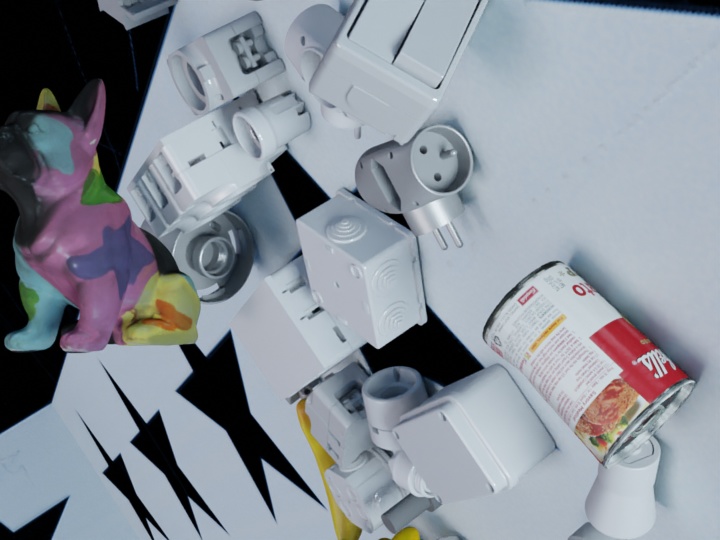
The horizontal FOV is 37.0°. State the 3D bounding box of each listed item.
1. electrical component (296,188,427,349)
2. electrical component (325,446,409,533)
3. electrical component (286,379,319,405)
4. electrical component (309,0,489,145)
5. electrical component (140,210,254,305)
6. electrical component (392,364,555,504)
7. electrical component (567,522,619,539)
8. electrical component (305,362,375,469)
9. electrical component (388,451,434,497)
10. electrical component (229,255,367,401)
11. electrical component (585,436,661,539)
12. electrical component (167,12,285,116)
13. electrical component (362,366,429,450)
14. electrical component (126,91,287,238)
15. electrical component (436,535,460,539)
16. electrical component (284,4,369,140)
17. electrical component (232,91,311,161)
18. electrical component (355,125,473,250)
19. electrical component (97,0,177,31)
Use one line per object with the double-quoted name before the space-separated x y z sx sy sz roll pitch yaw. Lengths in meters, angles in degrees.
"electrical component" 0.000 0.000 0.805 0.100 0.048 0.099 35 147 40
"electrical component" 0.008 0.208 1.032 0.080 0.051 0.080 42 151 30
"electrical component" -0.070 0.094 1.053 0.066 0.048 0.055 45 160 26
"electrical component" 0.025 -0.127 0.564 0.062 0.096 0.061 29 156 -8
"electrical component" -0.152 -0.017 1.010 0.064 0.099 0.099 14 132 48
"electrical component" 0.080 0.124 0.791 0.078 0.057 0.113 56 156 3
"electrical component" 0.157 0.207 0.749 0.045 0.055 0.045 43 152 30
"electrical component" -0.013 0.131 0.982 0.055 0.050 0.089 45 153 24
"electrical component" 0.057 0.172 0.909 0.062 0.043 0.043 24 139 50
"electrical component" -0.051 0.049 0.943 0.089 0.062 0.150 56 156 4
"electrical component" 0.164 0.128 0.663 0.044 0.044 0.065 37 144 38
"electrical component" -0.107 -0.153 0.814 0.089 0.056 0.050 -3 116 63
"electrical component" 0.031 0.111 0.874 0.055 0.055 0.047 24 136 51
"electrical component" -0.129 -0.081 0.901 0.061 0.089 0.150 59 156 -3
"electrical component" 0.086 0.273 0.986 0.035 0.035 0.061 30 146 46
"electrical component" -0.008 -0.117 0.686 0.077 0.044 0.079 43 153 28
"electrical component" -0.065 -0.108 0.801 0.040 0.046 0.040 43 152 30
"electrical component" 0.041 -0.048 0.678 0.079 0.043 0.077 61 155 -10
"electrical component" -0.192 -0.241 0.888 0.081 0.042 0.063 38 147 36
